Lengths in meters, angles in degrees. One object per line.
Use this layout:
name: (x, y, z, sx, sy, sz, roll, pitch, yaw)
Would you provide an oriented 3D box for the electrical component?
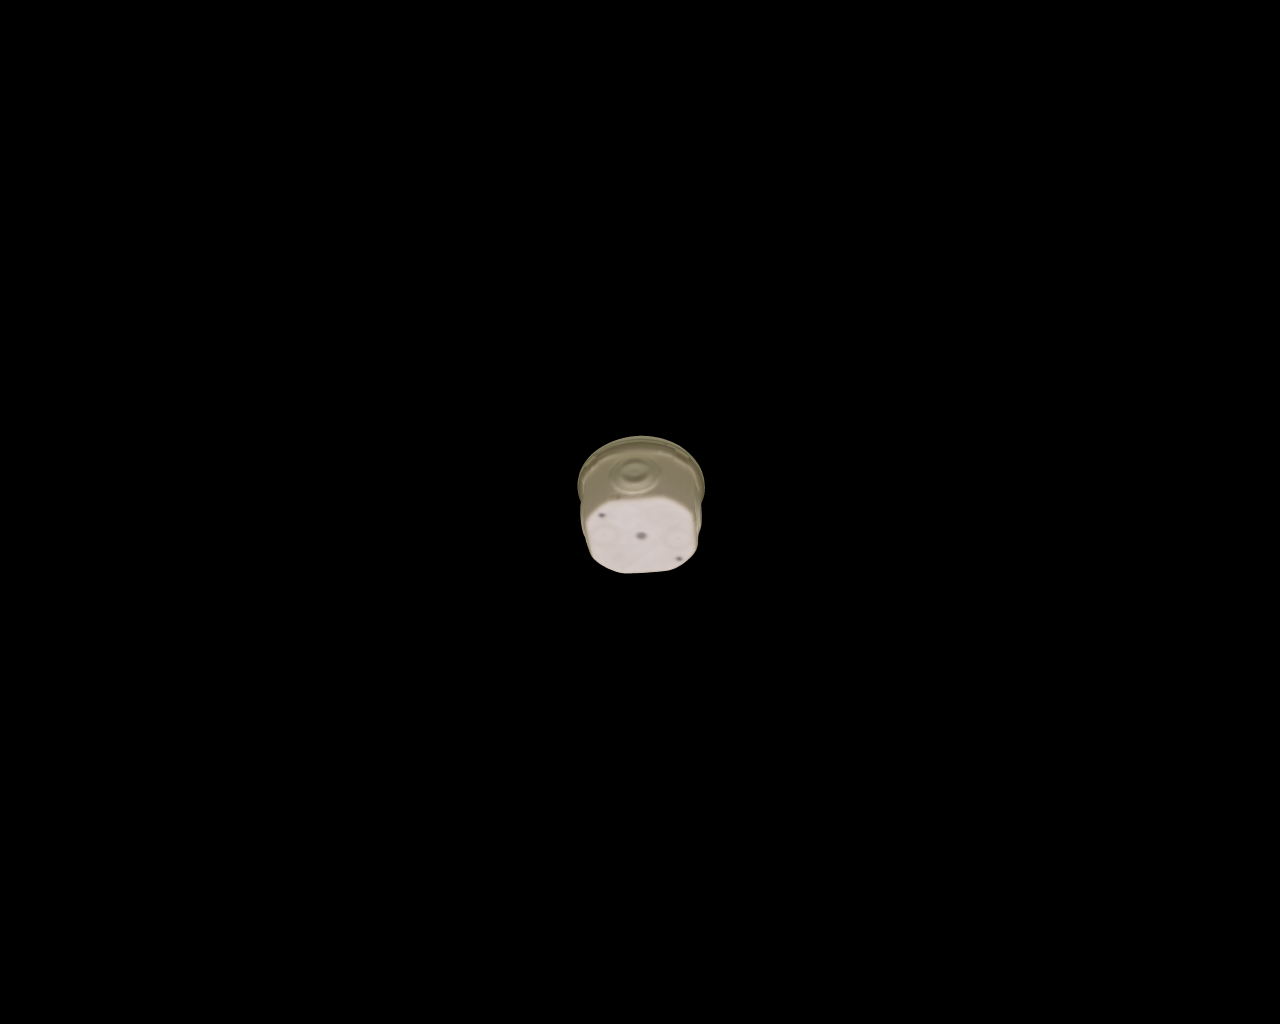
electrical component: (0.001, -0.003, 0.650, 0.080, 0.080, 0.051, 0, 44, 0)
